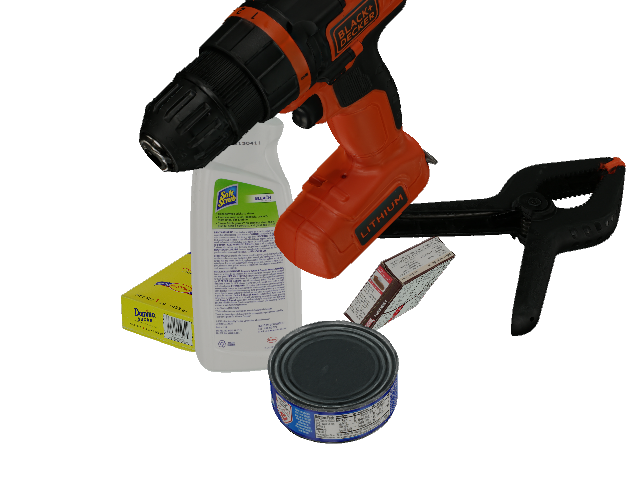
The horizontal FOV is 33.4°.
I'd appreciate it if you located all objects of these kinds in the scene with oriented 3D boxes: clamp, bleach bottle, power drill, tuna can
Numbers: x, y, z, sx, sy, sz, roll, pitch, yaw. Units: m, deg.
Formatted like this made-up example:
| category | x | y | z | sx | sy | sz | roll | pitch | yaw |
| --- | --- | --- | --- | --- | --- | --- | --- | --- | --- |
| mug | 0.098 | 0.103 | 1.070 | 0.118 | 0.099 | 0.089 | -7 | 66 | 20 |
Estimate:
| category | x | y | z | sx | sy | sz | roll | pitch | yaw |
| --- | --- | --- | --- | --- | --- | --- | --- | --- | --- |
| clamp | 0.164 | -0.008 | 0.809 | 0.209 | 0.036 | 0.165 | -21 | 42 | -23 |
| bleach bottle | -0.059 | -0.014 | 0.909 | 0.102 | 0.251 | 0.068 | -4 | 22 | -16 |
| power drill | -0.005 | -0.060 | 0.577 | 0.057 | 0.184 | 0.187 | 36 | -21 | 29 |
| tuna can | 0.009 | 0.093 | 0.705 | 0.086 | 0.034 | 0.086 | -2 | 36 | 1 |

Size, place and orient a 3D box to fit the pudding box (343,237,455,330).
| category | x | y | z | sx | sy | sz | roll | pitch | yaw |
| --- | --- | --- | --- | --- | --- | --- | --- | --- | --- |
| pudding box | 0.089 | 0.048 | 1.182 | 0.039 | 0.090 | 0.113 | 44 | 38 | 16 |

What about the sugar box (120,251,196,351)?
| category | x | y | z | sx | sy | sz | roll | pitch | yaw |
| --- | --- | --- | --- | --- | --- | --- | --- | --- | --- |
| sugar box | -0.117 | 0.049 | 1.111 | 0.093 | 0.048 | 0.176 | 15 | 31 | 24 |
